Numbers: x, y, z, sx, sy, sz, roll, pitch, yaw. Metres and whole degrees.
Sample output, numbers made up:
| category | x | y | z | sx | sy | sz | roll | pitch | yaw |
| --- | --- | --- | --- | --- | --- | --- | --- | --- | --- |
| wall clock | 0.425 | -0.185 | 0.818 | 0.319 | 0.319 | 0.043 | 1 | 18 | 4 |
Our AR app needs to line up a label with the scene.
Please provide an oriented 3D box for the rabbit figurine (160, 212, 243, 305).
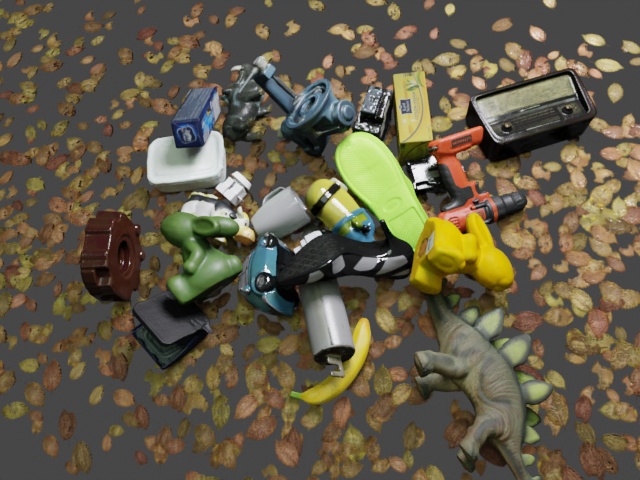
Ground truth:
| category | x | y | z | sx | sy | sz | roll | pitch | yaw |
| --- | --- | --- | --- | --- | --- | --- | --- | --- | --- |
| rabbit figurine | -0.231 | 0.015 | 1.000 | 0.159 | 0.121 | 0.170 | -36 | 81 | 19 |

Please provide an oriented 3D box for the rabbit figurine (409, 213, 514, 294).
| category | x | y | z | sx | sy | sz | roll | pitch | yaw |
| --- | --- | --- | --- | --- | --- | --- | --- | --- | --- |
| rabbit figurine | 0.259 | 0.034 | 0.957 | 0.173 | 0.121 | 0.162 | 20 | 41 | -1 |

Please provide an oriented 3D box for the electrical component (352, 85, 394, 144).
| category | x | y | z | sx | sy | sz | roll | pitch | yaw |
| --- | --- | --- | --- | --- | --- | --- | --- | --- | --- |
| electrical component | 0.110 | -0.246 | 1.104 | 0.058 | 0.134 | 0.115 | 15 | 68 | 12 |

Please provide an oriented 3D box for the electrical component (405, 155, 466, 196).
| category | x | y | z | sx | sy | sz | roll | pitch | yaw |
| --- | --- | --- | --- | --- | --- | --- | --- | --- | --- |
| electrical component | 0.238 | -0.133 | 1.090 | 0.119 | 0.047 | 0.075 | -9 | 68 | 4 |

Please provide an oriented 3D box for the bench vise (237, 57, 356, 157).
| category | x | y | z | sx | sy | sz | roll | pitch | yaw |
| --- | --- | --- | --- | --- | --- | --- | --- | --- | --- |
| bench vise | -0.050 | -0.270 | 1.070 | 0.224 | 0.240 | 0.129 | 16 | 73 | 55 |

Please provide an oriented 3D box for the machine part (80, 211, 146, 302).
| category | x | y | z | sx | sy | sz | roll | pitch | yaw |
| --- | --- | --- | --- | --- | --- | --- | --- | --- | --- |
| machine part | -0.392 | 0.033 | 1.025 | 0.056 | 0.179 | 0.179 | -1 | 68 | 3 |

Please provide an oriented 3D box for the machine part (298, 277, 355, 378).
| category | x | y | z | sx | sy | sz | roll | pitch | yaw |
| --- | --- | --- | --- | --- | --- | --- | --- | --- | --- |
| machine part | 0.010 | 0.133 | 0.970 | 0.079 | 0.079 | 0.243 | -15 | 54 | 0 |

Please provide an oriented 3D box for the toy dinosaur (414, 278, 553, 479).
| category | x | y | z | sx | sy | sz | roll | pitch | yaw |
| --- | --- | --- | --- | --- | --- | --- | --- | --- | --- |
| toy dinosaur | 0.261 | 0.213 | 0.919 | 0.199 | 0.105 | 0.472 | -20 | 62 | -11 |

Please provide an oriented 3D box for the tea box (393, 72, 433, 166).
| category | x | y | z | sx | sy | sz | roll | pitch | yaw |
| --- | --- | --- | --- | --- | --- | --- | --- | --- | --- |
| tea box | 0.191 | -0.251 | 1.117 | 0.068 | 0.098 | 0.169 | -3 | 69 | 5 |

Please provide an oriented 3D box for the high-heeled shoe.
| category | x | y | z | sx | sy | sz | roll | pitch | yaw |
| --- | --- | --- | --- | --- | --- | --- | --- | --- | --- |
| high-heeled shoe | 0.052 | 0.056 | 0.974 | 0.249 | 0.145 | 0.086 | -26 | 36 | -1 |

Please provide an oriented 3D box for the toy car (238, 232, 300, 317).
| category | x | y | z | sx | sy | sz | roll | pitch | yaw |
| --- | --- | --- | --- | --- | --- | --- | --- | --- | --- |
| toy car | -0.105 | 0.072 | 1.015 | 0.103 | 0.109 | 0.162 | -20 | 56 | 24 |

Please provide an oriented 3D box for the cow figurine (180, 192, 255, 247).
| category | x | y | z | sx | sy | sz | roll | pitch | yaw |
| --- | --- | --- | --- | --- | --- | --- | --- | --- | --- |
| cow figurine | -0.201 | -0.042 | 1.092 | 0.167 | 0.068 | 0.098 | 12 | 63 | 10 |

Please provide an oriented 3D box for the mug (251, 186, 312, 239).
| category | x | y | z | sx | sy | sz | roll | pitch | yaw |
| --- | --- | --- | --- | --- | --- | --- | --- | --- | --- |
| mug | -0.087 | -0.054 | 1.077 | 0.107 | 0.080 | 0.110 | -33 | 57 | 3 |

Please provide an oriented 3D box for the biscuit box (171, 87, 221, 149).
| category | x | y | z | sx | sy | sz | roll | pitch | yaw |
| --- | --- | --- | --- | --- | --- | --- | --- | --- | --- |
| biscuit box | -0.260 | -0.262 | 1.137 | 0.063 | 0.059 | 0.203 | -3 | 33 | 4 |

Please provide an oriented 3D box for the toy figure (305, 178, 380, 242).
| category | x | y | z | sx | sy | sz | roll | pitch | yaw |
| --- | --- | --- | --- | --- | --- | --- | --- | --- | --- |
| toy figure | 0.045 | -0.044 | 1.045 | 0.082 | 0.089 | 0.180 | -44 | 74 | 33 |

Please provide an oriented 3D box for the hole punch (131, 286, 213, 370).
| category | x | y | z | sx | sy | sz | roll | pitch | yaw |
| --- | --- | --- | --- | --- | --- | --- | --- | --- | --- |
| hole punch | -0.283 | 0.165 | 1.010 | 0.142 | 0.092 | 0.116 | 40 | 40 | 24 |

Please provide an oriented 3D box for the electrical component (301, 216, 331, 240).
| category | x | y | z | sx | sy | sz | roll | pitch | yaw |
| --- | --- | --- | --- | --- | --- | --- | --- | --- | --- |
| electrical component | -0.002 | -0.003 | 1.075 | 0.063 | 0.021 | 0.094 | 18 | 69 | 13 |

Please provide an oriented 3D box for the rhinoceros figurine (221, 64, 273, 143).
| category | x | y | z | sx | sy | sz | roll | pitch | yaw |
| --- | --- | --- | --- | --- | --- | --- | --- | --- | --- |
| rhinoceros figurine | -0.168 | -0.303 | 1.196 | 0.112 | 0.073 | 0.190 | 2 | 69 | 19 |

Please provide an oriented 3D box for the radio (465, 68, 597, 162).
| category | x | y | z | sx | sy | sz | roll | pitch | yaw |
| --- | --- | --- | --- | --- | --- | --- | --- | --- | --- |
| radio | 0.432 | -0.256 | 1.105 | 0.230 | 0.073 | 0.131 | -17 | 67 | -1 |
